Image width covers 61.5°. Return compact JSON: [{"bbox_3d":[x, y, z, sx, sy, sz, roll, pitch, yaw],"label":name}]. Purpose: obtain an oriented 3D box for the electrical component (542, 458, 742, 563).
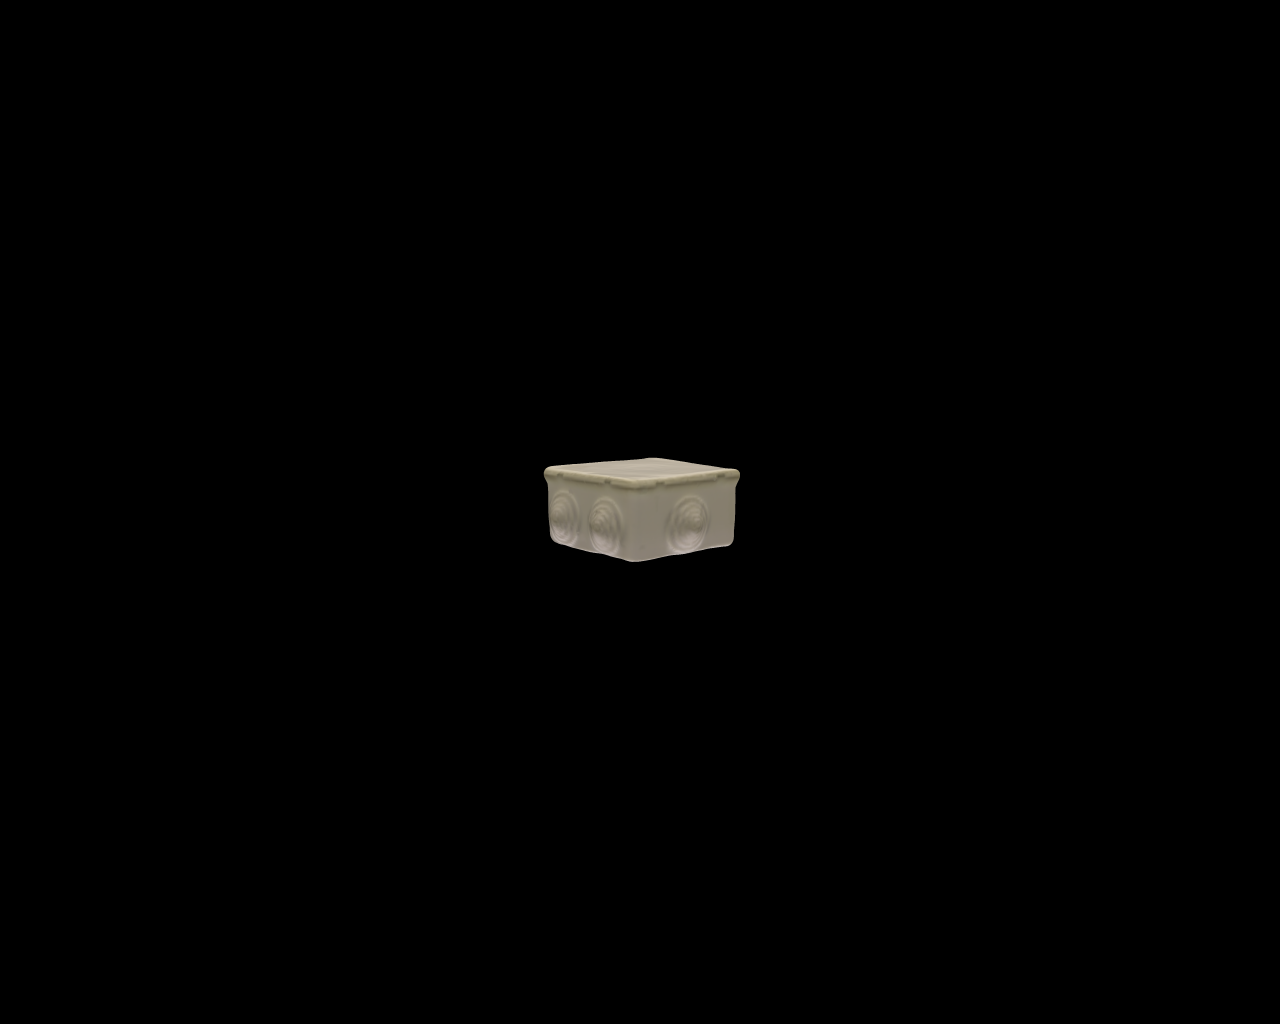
[{"bbox_3d":[0.001,-0.003,0.650,0.100,0.048,0.100,-7,12,-39],"label":"electrical component"}]
